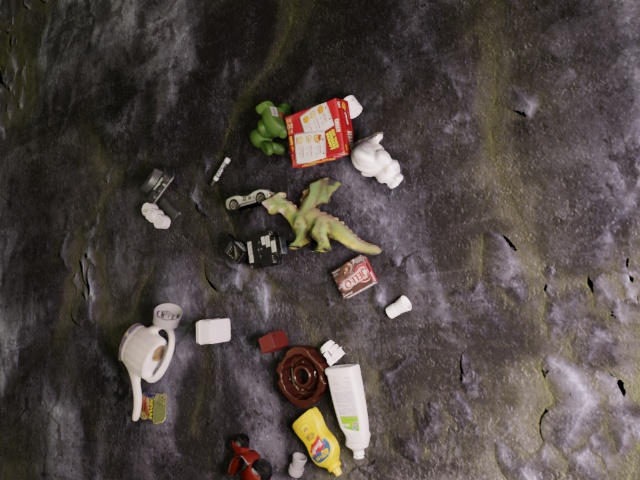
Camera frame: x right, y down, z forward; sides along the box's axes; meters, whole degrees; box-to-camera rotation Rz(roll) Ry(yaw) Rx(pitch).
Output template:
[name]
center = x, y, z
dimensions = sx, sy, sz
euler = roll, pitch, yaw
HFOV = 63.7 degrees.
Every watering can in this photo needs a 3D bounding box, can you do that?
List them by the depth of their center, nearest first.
[watering can]
center = -0.654, 0.453, 1.882
dimensions = 0.226, 0.103, 0.349
euler = 21, 83, 32

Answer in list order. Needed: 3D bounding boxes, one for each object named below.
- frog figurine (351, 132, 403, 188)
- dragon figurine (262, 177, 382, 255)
[frog figurine]
center = 0.161, -0.214, 1.474
dimensions = 0.135, 0.123, 0.160
euler = -32, 75, 60
[dragon figurine]
center = 0.005, -0.079, 1.567
dimensions = 0.410, 0.121, 0.245
euler = 3, 78, 23
